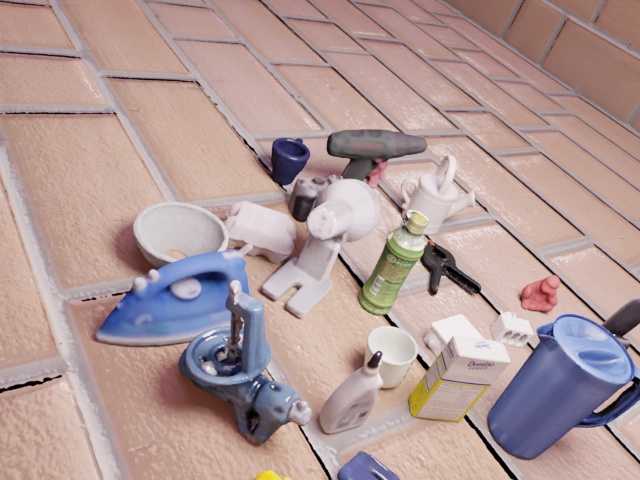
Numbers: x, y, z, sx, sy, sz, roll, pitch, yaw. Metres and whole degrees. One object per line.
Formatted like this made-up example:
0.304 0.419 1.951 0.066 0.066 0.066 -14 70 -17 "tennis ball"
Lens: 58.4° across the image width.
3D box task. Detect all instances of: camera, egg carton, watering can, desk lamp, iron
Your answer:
0.019 -0.075 1.261 0.143 0.101 0.136 5 40 -23 "camera"
-0.121 -0.016 1.139 0.150 0.069 0.107 18 36 -7 "egg carton"
0.285 -0.115 1.374 0.173 0.194 0.100 5 40 -23 "watering can"
0.010 0.004 1.061 0.117 0.213 0.204 31 37 12 "desk lamp"
-0.220 0.079 0.906 0.259 0.141 0.118 -13 49 -39 "iron"

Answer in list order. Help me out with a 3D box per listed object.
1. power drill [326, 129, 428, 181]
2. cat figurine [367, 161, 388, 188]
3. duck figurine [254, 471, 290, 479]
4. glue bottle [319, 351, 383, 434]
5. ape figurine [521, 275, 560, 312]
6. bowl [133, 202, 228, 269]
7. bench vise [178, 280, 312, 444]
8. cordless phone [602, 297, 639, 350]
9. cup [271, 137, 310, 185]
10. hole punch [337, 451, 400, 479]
0.113 -0.170 1.339 0.230 0.208 0.075 8 39 -19 "power drill"
0.143 -0.201 1.471 0.067 0.117 0.128 26 36 5 "cat figurine"
-0.048 0.333 0.723 0.078 0.086 0.104 -5 45 -33 "duck figurine"
0.058 0.221 0.847 0.078 0.173 0.037 -3 43 -31 "glue bottle"
0.502 0.116 1.285 0.077 0.092 0.076 38 39 20 "ape figurine"
-0.253 0.008 1.033 0.168 0.074 0.167 15 37 -11 "bowl"
-0.091 0.164 0.801 0.207 0.219 0.121 23 36 0 "bench vise"
0.583 0.171 1.179 0.148 0.185 0.094 11 38 -15 "cordless phone"
-0.075 -0.186 1.356 0.091 0.095 0.118 24 36 2 "cup"
0.071 0.341 0.773 0.108 0.091 0.101 37 39 19 "hole punch"
